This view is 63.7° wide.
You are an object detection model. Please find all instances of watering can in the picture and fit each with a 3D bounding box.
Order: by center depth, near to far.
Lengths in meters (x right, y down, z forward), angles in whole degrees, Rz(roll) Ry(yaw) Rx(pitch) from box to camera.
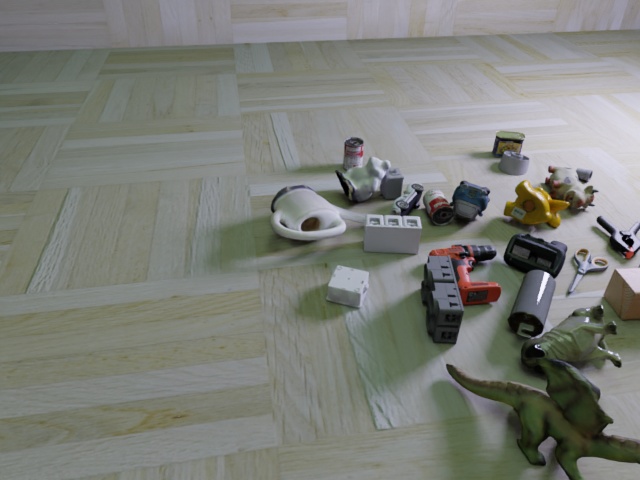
[{"bbox_3d":[0.005,-0.075,1.488,0.349,0.102,0.228,-9,37,-31],"label":"watering can"}]

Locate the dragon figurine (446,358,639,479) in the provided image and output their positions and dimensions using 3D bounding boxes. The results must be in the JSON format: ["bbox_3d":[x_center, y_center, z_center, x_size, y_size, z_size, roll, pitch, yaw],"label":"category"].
[{"bbox_3d":[0.406,0.285,0.903,0.414,0.237,0.124,30,50,31],"label":"dragon figurine"}]

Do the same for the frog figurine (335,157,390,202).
[{"bbox_3d":[0.148,-0.195,1.617,0.160,0.121,0.139,-24,23,-10],"label":"frog figurine"}]
